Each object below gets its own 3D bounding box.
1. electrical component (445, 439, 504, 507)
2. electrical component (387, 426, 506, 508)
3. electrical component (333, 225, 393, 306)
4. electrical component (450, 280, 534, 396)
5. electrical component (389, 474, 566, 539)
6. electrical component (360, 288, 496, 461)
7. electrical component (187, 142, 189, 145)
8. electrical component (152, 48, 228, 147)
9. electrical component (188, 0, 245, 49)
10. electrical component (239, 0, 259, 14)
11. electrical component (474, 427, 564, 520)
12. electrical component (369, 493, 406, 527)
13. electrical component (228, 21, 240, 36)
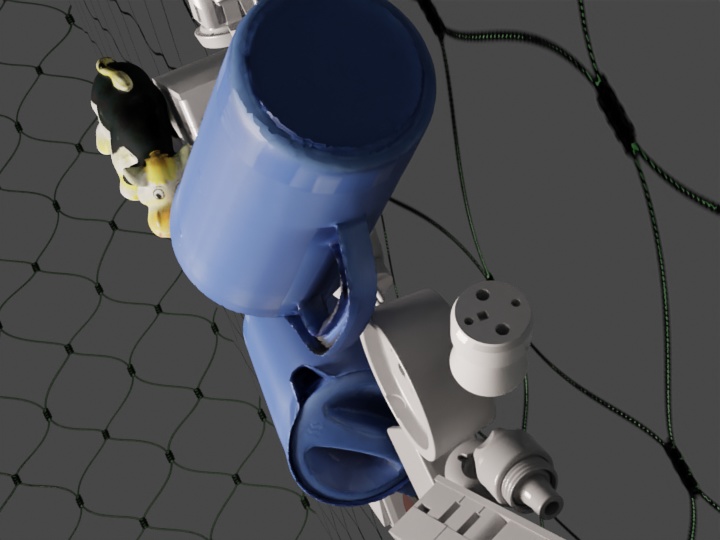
[{"bbox_3d":[0.089,0.153,0.766,0.048,0.048,0.062,55,172,40],"label":"electrical component"},{"bbox_3d":[0.068,0.154,0.841,0.099,0.048,0.100,64,169,4],"label":"electrical component"},{"bbox_3d":[0.000,0.000,0.840,0.079,0.043,0.077,57,166,30],"label":"electrical component"},{"bbox_3d":[0.072,0.038,0.592,0.045,0.045,0.055,58,166,32],"label":"electrical component"},{"bbox_3d":[0.099,0.203,0.652,0.105,0.060,0.186,52,165,-17],"label":"electrical component"},{"bbox_3d":[0.049,0.064,0.708,0.108,0.060,0.108,60,168,23],"label":"electrical component"},{"bbox_3d":[-0.147,-0.147,1.144,0.089,0.062,0.150,65,168,2],"label":"electrical component"},{"bbox_3d":[-0.120,-0.150,0.948,0.061,0.089,0.150,70,168,-21],"label":"electrical component"},{"bbox_3d":[-0.108,-0.211,0.850,0.078,0.058,0.057,-134,25,-57],"label":"electrical component"},{"bbox_3d":[-0.044,-0.174,0.643,0.045,0.055,0.045,60,168,23],"label":"electrical component"},{"bbox_3d":[0.100,0.127,0.657,0.062,0.043,0.043,45,158,55],"label":"electrical component"},{"bbox_3d":[0.032,0.202,1.075,0.062,0.061,0.096,44,156,61],"label":"electrical component"},{"bbox_3d":[-0.062,-0.158,0.789,0.063,0.042,0.081,67,169,-17],"label":"electrical component"}]
